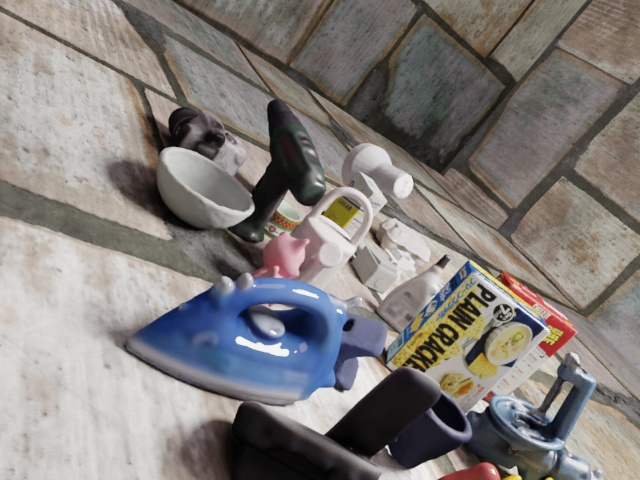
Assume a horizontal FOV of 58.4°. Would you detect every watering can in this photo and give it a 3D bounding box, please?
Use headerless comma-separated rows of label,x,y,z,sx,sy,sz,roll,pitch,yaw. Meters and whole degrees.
watering can,0.010,0.005,0.919,0.101,0.194,0.172,27,22,-32

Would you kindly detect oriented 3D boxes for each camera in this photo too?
camera,-0.225,-0.201,1.108,0.144,0.100,0.136,18,27,-47

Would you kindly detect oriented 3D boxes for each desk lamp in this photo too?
desk lamp,0.110,-0.096,1.313,0.118,0.213,0.202,24,23,-38

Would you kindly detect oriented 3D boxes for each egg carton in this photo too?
egg carton,0.219,0.008,1.503,0.151,0.069,0.107,30,20,-24

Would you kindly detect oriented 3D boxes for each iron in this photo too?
iron,-0.068,0.093,0.646,0.259,0.141,0.118,21,25,-42

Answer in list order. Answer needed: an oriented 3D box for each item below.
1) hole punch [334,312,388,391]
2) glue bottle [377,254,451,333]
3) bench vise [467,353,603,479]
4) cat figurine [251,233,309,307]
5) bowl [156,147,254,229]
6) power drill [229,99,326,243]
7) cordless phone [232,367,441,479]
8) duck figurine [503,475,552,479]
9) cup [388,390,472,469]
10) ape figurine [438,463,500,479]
hole punch,0.033,0.140,0.807,0.101,0.091,0.109,38,18,-1
glue bottle,0.186,0.094,1.072,0.078,0.173,0.037,41,18,8
bench vise,0.351,0.281,0.868,0.208,0.219,0.121,34,19,-14
cat figurine,-0.063,0.039,0.821,0.067,0.117,0.128,38,18,-1
bowl,-0.191,-0.068,0.901,0.168,0.074,0.167,34,19,-13
power drill,-0.085,-0.110,0.987,0.076,0.208,0.229,18,27,-46
cordless phone,0.014,0.170,0.550,0.148,0.185,0.094,32,19,-19
duck figurine,0.298,0.363,0.786,0.078,0.086,0.104,25,22,-35
cup,0.122,0.237,0.739,0.117,0.095,0.092,46,20,22
ape figurine,0.180,0.306,0.689,0.076,0.092,0.078,42,19,12
